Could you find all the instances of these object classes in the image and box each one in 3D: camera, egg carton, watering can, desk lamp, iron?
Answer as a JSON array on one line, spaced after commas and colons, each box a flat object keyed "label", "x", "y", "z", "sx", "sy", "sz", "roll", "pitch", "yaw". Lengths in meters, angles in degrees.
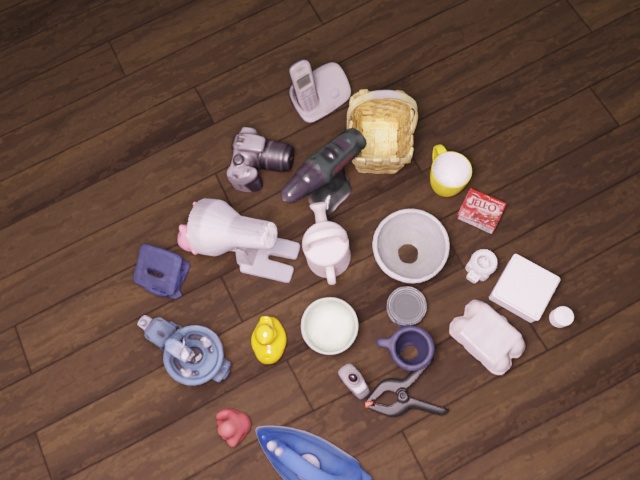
[{"label": "camera", "x": -0.137, "y": -0.190, "z": 1.341, "sx": 0.136, "sy": 0.101, "sz": 0.143, "roll": 10, "pitch": 74, "yaw": 7}, {"label": "egg carton", "x": 0.353, "y": 0.203, "z": 1.208, "sx": 0.150, "sy": 0.069, "sz": 0.107, "roll": 42, "pitch": 80, "yaw": 14}, {"label": "watering can", "x": 0.009, "y": 0.005, "z": 1.225, "sx": 0.101, "sy": 0.194, "sz": 0.172, "roll": -31, "pitch": 74, "yaw": -5}, {"label": "desk lamp", "x": -0.159, "y": -0.001, "z": 1.228, "sx": 0.203, "sy": 0.213, "sz": 0.118, "roll": 12, "pitch": 75, "yaw": 8}, {"label": "iron", "x": -0.031, "y": 0.444, "z": 1.125, "sx": 0.258, "sy": 0.141, "sz": 0.119, "roll": 29, "pitch": 78, "yaw": 12}]

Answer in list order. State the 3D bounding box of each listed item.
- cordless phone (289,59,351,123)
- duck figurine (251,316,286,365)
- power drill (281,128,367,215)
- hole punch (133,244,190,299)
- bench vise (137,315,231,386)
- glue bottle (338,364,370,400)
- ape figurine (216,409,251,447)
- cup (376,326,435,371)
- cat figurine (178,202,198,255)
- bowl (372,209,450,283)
[{"label": "cordless phone", "x": -0.005, "y": -0.373, "z": 1.342, "sx": 0.147, "sy": 0.185, "sz": 0.094, "roll": -36, "pitch": 74, "yaw": -6}, {"label": "duck figurine", "x": -0.114, "y": 0.212, "z": 1.228, "sx": 0.077, "sy": 0.086, "sz": 0.104, "roll": -2, "pitch": 73, "yaw": 4}, {"label": "power drill", "x": 0.012, "y": -0.135, "z": 1.258, "sx": 0.075, "sy": 0.208, "sz": 0.230, "roll": 40, "pitch": 80, "yaw": 14}, {"label": "hole punch", "x": -0.357, "y": 0.072, "z": 1.284, "sx": 0.108, "sy": 0.091, "sz": 0.101, "roll": 18, "pitch": 76, "yaw": 9}, {"label": "bench vise", "x": -0.297, "y": 0.225, "z": 1.167, "sx": 0.207, "sy": 0.220, "sz": 0.121, "roll": 12, "pitch": 75, "yaw": 8}, {"label": "glue bottle", "x": 0.068, "y": 0.282, "z": 1.150, "sx": 0.037, "sy": 0.173, "sz": 0.078, "roll": -39, "pitch": 74, "yaw": -7}, {"label": "ape figurine", "x": -0.185, "y": 0.386, "z": 1.178, "sx": 0.076, "sy": 0.092, "sz": 0.078, "roll": -7, "pitch": 73, "yaw": 2}, {"label": "cup", "x": 0.175, "y": 0.229, "z": 1.199, "sx": 0.117, "sy": 0.095, "sz": 0.092, "roll": 8, "pitch": 74, "yaw": 7}, {"label": "cat figurine", "x": -0.284, "y": -0.024, "z": 1.293, "sx": 0.067, "sy": 0.118, "sz": 0.128, "roll": 5, "pitch": 74, "yaw": 6}, {"label": "bowl", "x": 0.199, "y": 0.020, "z": 1.270, "sx": 0.167, "sy": 0.075, "sz": 0.167, "roll": -1, "pitch": 73, "yaw": 4}]
